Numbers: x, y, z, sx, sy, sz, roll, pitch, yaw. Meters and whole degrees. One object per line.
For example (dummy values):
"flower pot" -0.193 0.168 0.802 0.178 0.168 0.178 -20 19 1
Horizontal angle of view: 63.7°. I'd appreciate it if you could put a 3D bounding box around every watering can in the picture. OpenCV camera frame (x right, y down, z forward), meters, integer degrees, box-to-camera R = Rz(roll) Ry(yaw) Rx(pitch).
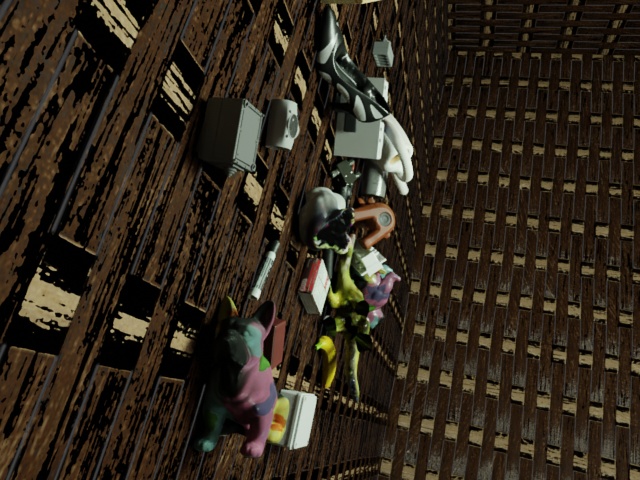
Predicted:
"watering can" 0.186 -0.247 1.414 0.227 0.104 0.344 62 1 15

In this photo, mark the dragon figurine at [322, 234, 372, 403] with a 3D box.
"dragon figurine" 0.082 0.189 1.367 0.246 0.122 0.406 -59 146 -73

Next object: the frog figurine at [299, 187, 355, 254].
"frog figurine" 0.003 -0.054 1.080 0.163 0.123 0.134 -119 -171 -52
